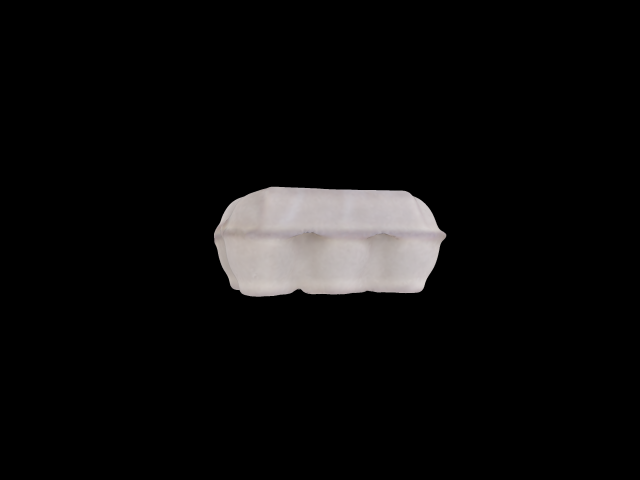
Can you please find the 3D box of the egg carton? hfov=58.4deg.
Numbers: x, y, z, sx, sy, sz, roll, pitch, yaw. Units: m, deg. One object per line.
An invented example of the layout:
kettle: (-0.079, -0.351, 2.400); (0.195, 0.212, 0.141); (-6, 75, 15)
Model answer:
egg carton: (0.004, 0.001, 0.400); (0.150, 0.069, 0.107); (0, 0, -17)
